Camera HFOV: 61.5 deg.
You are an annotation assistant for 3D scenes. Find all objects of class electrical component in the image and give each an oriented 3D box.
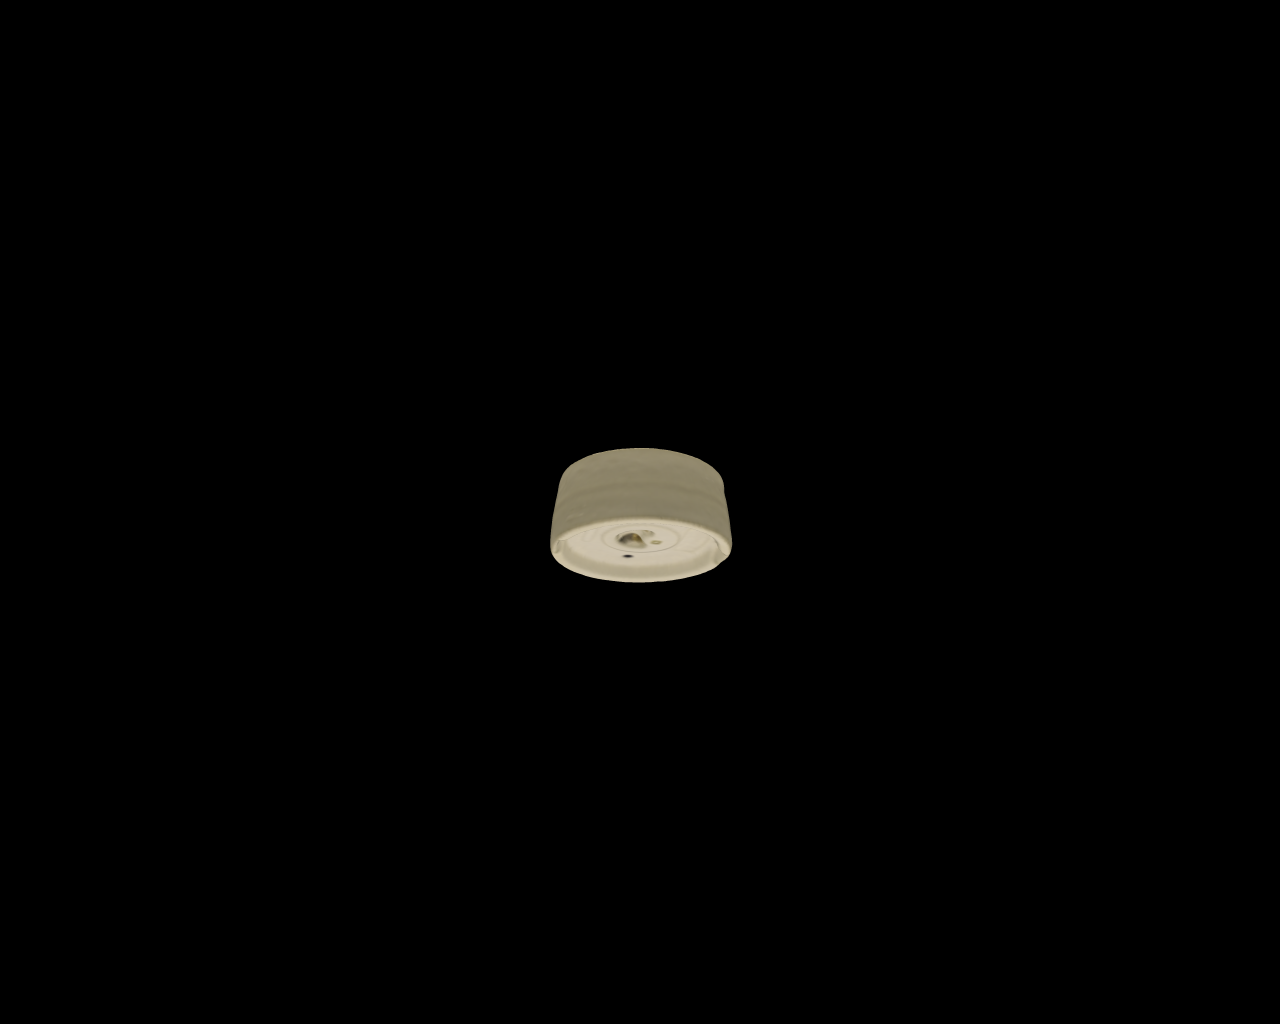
[{"bbox_3d":[0.001,-0.003,0.650,0.108,0.060,0.108,0,-23,0],"label":"electrical component"}]
